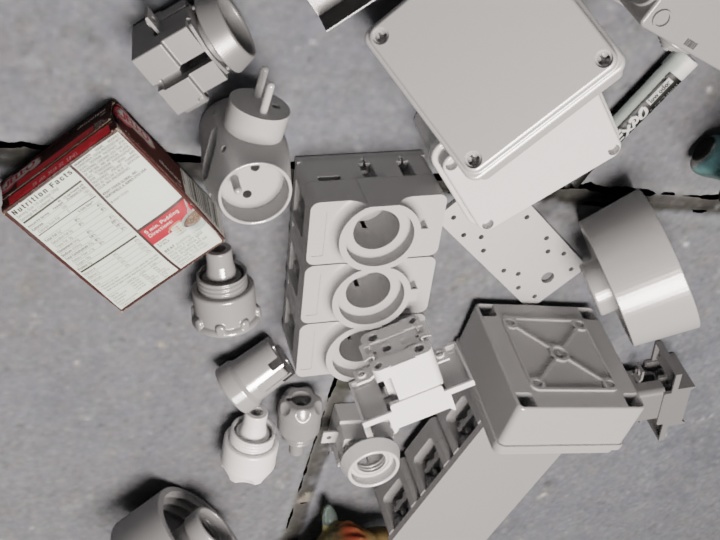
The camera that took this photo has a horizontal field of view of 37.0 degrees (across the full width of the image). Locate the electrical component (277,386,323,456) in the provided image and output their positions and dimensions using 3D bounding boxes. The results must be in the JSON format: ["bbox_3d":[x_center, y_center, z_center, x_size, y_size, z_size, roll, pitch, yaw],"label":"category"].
[{"bbox_3d":[-0.048,0.121,0.837,0.035,0.035,0.061,-5,131,-15],"label":"electrical component"}]

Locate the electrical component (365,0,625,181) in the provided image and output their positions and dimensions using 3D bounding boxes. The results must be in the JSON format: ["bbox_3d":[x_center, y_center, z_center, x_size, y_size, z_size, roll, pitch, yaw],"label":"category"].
[{"bbox_3d":[0.079,-0.125,0.624,0.109,0.108,0.056,-37,174,13],"label":"electrical component"}]

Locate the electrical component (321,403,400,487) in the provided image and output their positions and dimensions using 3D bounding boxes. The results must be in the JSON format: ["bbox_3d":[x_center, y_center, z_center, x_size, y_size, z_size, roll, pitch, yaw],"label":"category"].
[{"bbox_3d":[0.004,0.138,0.854,0.066,0.055,0.048,0,128,-18],"label":"electrical component"}]

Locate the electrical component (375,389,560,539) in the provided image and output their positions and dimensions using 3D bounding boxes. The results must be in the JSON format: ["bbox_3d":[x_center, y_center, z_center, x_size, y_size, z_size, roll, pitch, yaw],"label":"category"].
[{"bbox_3d":[0.090,0.162,0.899,0.089,0.061,0.150,17,121,-29],"label":"electrical component"}]

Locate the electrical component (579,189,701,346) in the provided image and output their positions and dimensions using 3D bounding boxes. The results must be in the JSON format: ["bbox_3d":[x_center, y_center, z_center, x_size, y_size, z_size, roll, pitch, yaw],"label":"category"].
[{"bbox_3d":[0.194,0.003,0.775,0.060,0.108,0.108,-24,132,9],"label":"electrical component"}]

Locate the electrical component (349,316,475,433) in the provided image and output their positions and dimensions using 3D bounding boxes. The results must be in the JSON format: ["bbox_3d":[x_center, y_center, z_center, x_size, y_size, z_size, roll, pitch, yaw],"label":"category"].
[{"bbox_3d":[0.031,0.069,0.730,0.081,0.042,0.063,-21,130,-1],"label":"electrical component"}]

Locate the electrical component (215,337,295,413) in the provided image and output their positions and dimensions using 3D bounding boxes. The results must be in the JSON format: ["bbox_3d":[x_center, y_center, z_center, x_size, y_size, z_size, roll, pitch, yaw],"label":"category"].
[{"bbox_3d":[-0.076,0.076,0.788,0.046,0.040,0.040,-36,131,4],"label":"electrical component"}]

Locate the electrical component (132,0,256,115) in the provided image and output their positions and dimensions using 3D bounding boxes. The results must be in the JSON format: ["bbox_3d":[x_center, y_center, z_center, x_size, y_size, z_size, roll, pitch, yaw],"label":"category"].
[{"bbox_3d":[-0.093,-0.126,0.610,0.055,0.048,0.066,-26,132,14],"label":"electrical component"}]

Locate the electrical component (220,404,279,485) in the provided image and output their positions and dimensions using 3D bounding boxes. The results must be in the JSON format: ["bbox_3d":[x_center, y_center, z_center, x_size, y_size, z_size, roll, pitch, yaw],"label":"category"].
[{"bbox_3d":[-0.084,0.131,0.827,0.043,0.043,0.062,0,127,-18],"label":"electrical component"}]

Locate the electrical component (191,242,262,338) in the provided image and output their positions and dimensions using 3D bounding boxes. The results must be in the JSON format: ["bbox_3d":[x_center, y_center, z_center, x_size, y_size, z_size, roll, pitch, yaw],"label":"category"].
[{"bbox_3d":[-0.092,0.012,0.726,0.048,0.048,0.062,-10,124,-11],"label":"electrical component"}]

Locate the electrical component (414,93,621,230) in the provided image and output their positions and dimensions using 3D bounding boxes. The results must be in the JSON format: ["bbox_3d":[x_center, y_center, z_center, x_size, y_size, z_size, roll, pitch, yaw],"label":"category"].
[{"bbox_3d":[0.103,-0.088,0.698,0.113,0.057,0.078,-31,131,8],"label":"electrical component"}]

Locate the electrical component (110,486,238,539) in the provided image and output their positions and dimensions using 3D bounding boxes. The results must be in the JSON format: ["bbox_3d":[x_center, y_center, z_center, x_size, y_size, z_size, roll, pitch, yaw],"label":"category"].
[{"bbox_3d":[-0.135,0.220,0.844,0.060,0.108,0.108,-43,129,10],"label":"electrical component"}]

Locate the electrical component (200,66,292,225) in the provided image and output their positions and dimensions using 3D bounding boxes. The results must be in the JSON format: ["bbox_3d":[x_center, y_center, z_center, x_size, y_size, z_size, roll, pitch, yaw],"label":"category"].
[{"bbox_3d":[-0.064,-0.081,0.635,0.043,0.077,0.079,6,126,-22],"label":"electrical component"}]

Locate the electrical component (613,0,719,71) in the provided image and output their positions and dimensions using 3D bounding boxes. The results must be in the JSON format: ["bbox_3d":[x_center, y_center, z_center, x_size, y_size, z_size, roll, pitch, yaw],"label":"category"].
[{"bbox_3d":[0.220,-0.180,0.668,0.100,0.048,0.099,19,123,-30],"label":"electrical component"}]

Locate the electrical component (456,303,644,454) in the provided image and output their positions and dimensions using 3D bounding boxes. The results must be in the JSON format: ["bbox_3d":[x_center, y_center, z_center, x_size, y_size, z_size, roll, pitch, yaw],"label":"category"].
[{"bbox_3d":[0.141,0.081,0.815,0.109,0.108,0.056,3,132,-21],"label":"electrical component"}]

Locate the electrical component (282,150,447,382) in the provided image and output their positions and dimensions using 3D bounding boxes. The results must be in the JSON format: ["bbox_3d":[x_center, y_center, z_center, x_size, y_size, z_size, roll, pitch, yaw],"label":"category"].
[{"bbox_3d":[0.000,0.000,0.734,0.089,0.061,0.150,-5,130,-15],"label":"electrical component"}]

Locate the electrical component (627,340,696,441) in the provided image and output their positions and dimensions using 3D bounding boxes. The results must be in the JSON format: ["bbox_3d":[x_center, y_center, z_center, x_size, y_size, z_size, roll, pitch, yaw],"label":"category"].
[{"bbox_3d":[0.244,0.105,0.917,0.064,0.042,0.081,-7,130,-9],"label":"electrical component"}]
